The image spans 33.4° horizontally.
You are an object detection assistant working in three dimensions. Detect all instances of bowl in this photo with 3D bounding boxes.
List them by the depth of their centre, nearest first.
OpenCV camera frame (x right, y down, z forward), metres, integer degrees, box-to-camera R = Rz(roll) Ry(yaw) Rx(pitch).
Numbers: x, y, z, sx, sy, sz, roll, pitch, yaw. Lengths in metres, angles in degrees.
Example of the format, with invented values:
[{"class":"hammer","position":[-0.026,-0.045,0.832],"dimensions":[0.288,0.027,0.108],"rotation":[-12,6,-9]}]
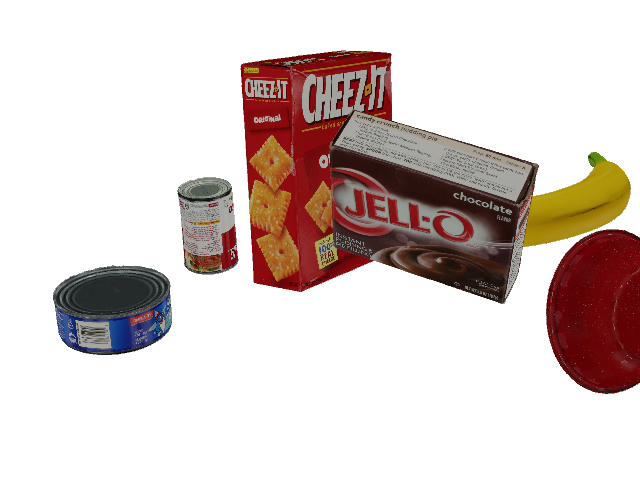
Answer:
[{"class":"bowl","position":[0.296,0.070,1.021],"dimensions":[0.161,0.162,0.055],"rotation":[0,1,-27]}]

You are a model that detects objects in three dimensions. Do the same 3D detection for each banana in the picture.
[{"class":"banana","position":[0.170,-0.024,0.788],"dimensions":[0.197,0.037,0.070],"rotation":[-19,22,-36]}]

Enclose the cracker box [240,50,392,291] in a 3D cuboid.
[{"class":"cracker box","position":[0.004,-0.074,1.053],"dimensions":[0.072,0.214,0.163],"rotation":[10,18,37]}]

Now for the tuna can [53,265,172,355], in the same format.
[{"class":"tuna can","position":[-0.153,0.051,0.794],"dimensions":[0.086,0.034,0.086],"rotation":[-2,23,0]}]

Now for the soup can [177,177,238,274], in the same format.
[{"class":"soup can","position":[-0.139,-0.019,1.312],"dimensions":[0.068,0.102,0.068],"rotation":[-2,27,1]}]

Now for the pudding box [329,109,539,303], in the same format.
[{"class":"pudding box","position":[0.062,-0.019,0.610],"dimensions":[0.113,0.039,0.090],"rotation":[17,-35,16]}]
